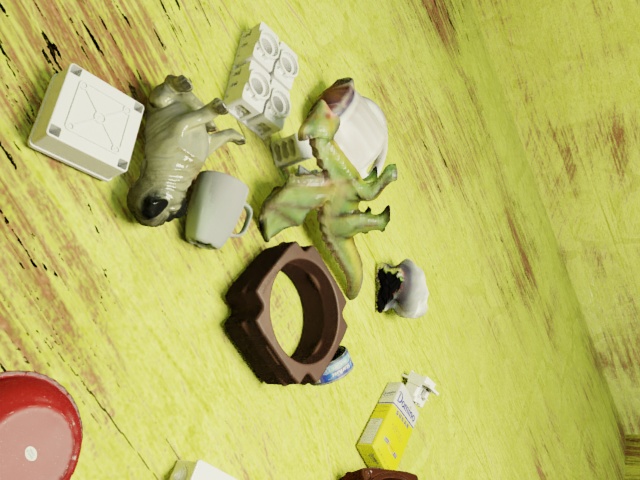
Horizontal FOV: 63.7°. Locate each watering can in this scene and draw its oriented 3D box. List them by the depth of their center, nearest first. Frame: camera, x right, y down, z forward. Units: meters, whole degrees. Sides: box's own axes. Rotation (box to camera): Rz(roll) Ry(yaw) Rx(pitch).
[{"bbox_3d":[0.059,-0.199,1.095,0.221,0.103,0.355,48,48,-30],"label":"watering can"}]

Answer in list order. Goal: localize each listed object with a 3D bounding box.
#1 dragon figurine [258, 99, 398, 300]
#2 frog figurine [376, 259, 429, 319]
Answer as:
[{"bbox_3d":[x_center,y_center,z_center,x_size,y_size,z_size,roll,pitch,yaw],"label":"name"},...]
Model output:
[{"bbox_3d":[0.003,-0.047,0.941,0.243,0.124,0.403,-1,116,-21],"label":"dragon figurine"},{"bbox_3d":[0.210,0.113,1.172,0.158,0.120,0.140,16,47,-37],"label":"frog figurine"}]
